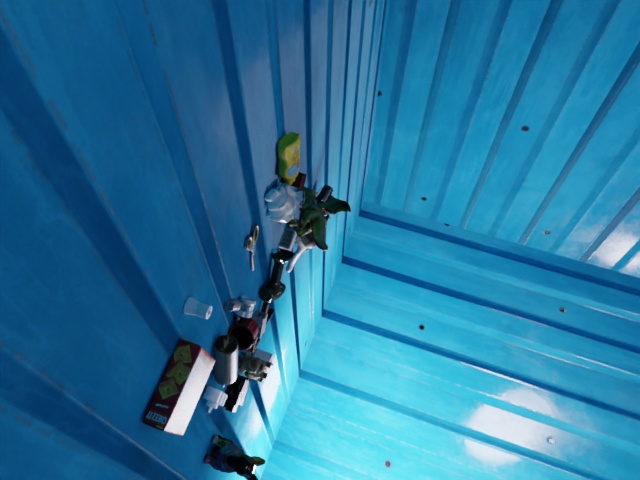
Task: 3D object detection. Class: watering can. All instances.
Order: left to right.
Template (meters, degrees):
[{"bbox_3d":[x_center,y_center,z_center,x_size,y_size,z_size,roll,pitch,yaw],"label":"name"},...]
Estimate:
[{"bbox_3d":[-0.065,-0.012,2.168,0.225,0.104,0.347,-158,-97,-71],"label":"watering can"}]

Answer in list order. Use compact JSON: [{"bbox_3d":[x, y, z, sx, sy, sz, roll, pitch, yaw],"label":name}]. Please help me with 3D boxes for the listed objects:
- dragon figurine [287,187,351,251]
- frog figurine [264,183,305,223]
[{"bbox_3d":[0.006,-0.099,1.975,0.245,0.417,0.119,-27,131,-19],"label":"dragon figurine"},{"bbox_3d":[-0.138,-0.128,1.758,0.159,0.124,0.136,10,108,-44],"label":"frog figurine"}]
